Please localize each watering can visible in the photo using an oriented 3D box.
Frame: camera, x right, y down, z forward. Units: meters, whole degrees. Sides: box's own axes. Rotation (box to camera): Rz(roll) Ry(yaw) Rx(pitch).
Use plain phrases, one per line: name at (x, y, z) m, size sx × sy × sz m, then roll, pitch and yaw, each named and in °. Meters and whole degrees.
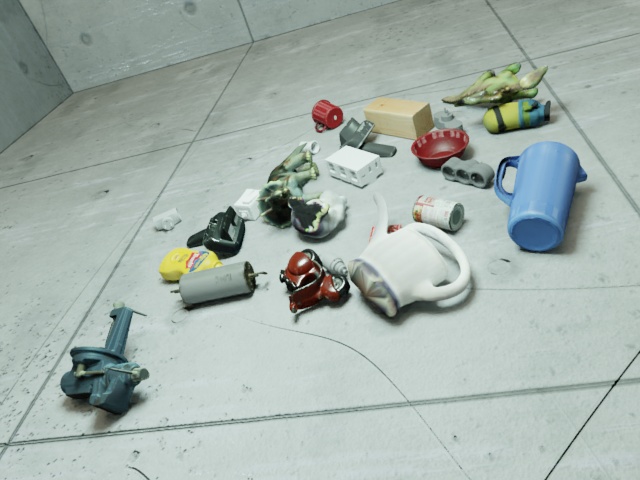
watering can at (0.155, 0.027, 1.102) m, size 0.226 × 0.101 × 0.353 m, roll -31°, pitch 44°, yaw -15°

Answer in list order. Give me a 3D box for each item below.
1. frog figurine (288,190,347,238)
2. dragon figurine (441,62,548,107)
frog figurine at (0.004, -0.068, 1.349) m, size 0.137 × 0.123 × 0.160 m, roll -10°, pitch -1°, yaw 29°
dragon figurine at (0.487, -0.442, 1.537) m, size 0.408 × 0.121 × 0.245 m, roll -6°, pitch 14°, yaw 46°
